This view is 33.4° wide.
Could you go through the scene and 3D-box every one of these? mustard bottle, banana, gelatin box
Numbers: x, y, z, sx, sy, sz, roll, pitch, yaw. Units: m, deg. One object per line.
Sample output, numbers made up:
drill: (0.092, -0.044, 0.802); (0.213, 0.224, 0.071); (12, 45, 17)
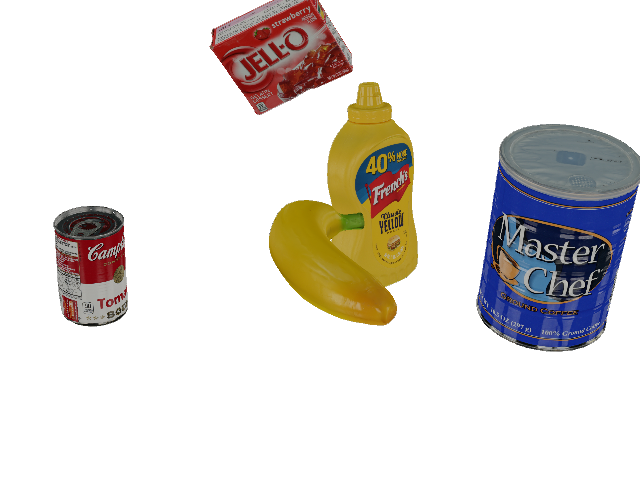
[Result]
mustard bottle: (0.049, -0.053, 1.009); (0.096, 0.192, 0.058); (-19, 24, -39)
banana: (0.002, 0.006, 0.671); (0.069, 0.037, 0.198); (-3, 19, -2)
gelatin box: (-0.030, -0.147, 0.830); (0.089, 0.030, 0.073); (-22, -51, 17)

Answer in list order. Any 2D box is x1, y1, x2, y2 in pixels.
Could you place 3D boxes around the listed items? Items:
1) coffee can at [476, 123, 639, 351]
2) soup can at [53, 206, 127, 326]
coffee can: (0.177, -0.003, 0.804); (0.103, 0.140, 0.103); (2, 33, -1)
soup can: (-0.228, 0.026, 1.062); (0.068, 0.102, 0.068); (2, 27, -1)
